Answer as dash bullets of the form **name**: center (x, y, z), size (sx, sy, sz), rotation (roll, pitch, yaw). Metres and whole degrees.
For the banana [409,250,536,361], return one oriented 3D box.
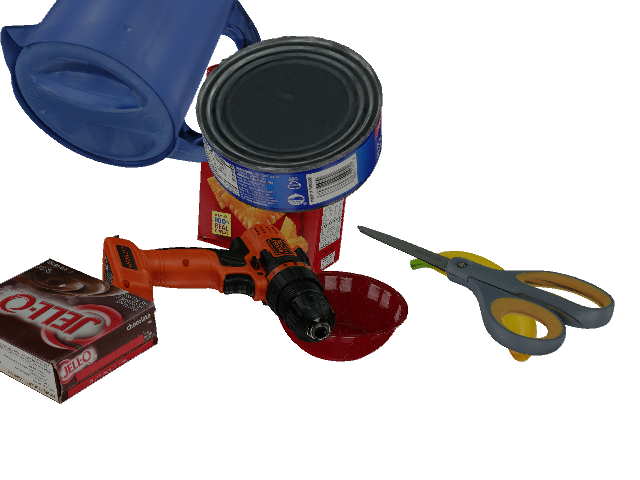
- **banana**: center (0.175, 0.058, 1.115), size (0.069, 0.037, 0.198), rotation (-36, 39, -10)

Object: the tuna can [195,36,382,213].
- **tuna can**: center (-0.013, -0.054, 0.499), size (0.086, 0.086, 0.034), rotation (0, -38, 5)

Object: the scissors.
- **scissors**: center (0.097, 0.032, 0.732), size (0.202, 0.016, 0.096), rotation (14, 33, 25)

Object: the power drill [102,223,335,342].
- **power drill**: center (-0.094, 0.042, 0.954), size (0.187, 0.057, 0.185), rotation (-1, 24, -21)

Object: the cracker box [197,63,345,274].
- **cracker box**: center (-0.054, -0.084, 1.219), size (0.164, 0.214, 0.072), rotation (17, 27, 24)

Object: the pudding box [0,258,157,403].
- **pudding box**: center (-0.182, 0.059, 0.732), size (0.114, 0.039, 0.089), rotation (17, 31, 34)

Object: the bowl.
- **bowl**: center (0.020, 0.094, 1.245), size (0.162, 0.055, 0.162), rotation (4, 25, -2)

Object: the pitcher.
- **pitcher**: center (-0.125, -0.181, 0.852), size (0.145, 0.242, 0.149), rotation (3, -37, 26)
